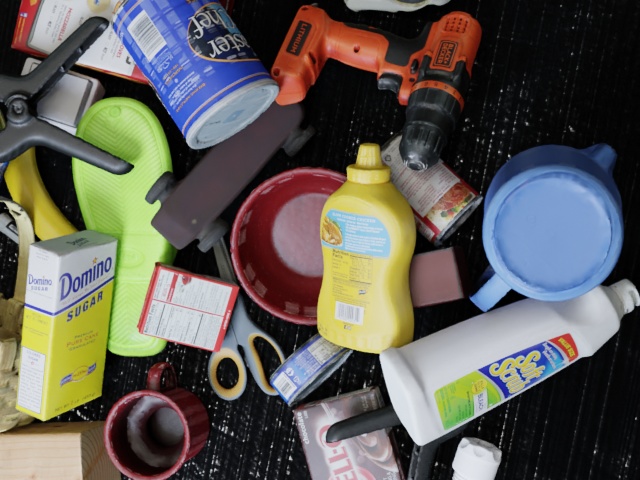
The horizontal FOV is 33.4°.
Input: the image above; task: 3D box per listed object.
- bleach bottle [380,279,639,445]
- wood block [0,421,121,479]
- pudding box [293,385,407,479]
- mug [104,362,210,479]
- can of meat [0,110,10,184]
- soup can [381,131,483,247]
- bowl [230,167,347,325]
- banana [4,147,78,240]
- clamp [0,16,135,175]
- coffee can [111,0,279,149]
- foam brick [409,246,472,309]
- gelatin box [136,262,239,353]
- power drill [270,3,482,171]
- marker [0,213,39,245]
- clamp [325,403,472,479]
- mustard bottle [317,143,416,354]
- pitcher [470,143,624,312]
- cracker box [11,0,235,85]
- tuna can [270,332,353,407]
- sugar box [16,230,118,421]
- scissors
[{"bbox_3d":[0.184,0.096,0.995,0.250,0.102,0.068,-25,45,-9],"label":"bleach bottle"},{"bbox_3d":[-0.329,0.246,1.146,0.206,0.090,0.090,-4,88,14],"label":"wood block"},{"bbox_3d":[0.032,0.212,1.081,0.090,0.039,0.113,-16,86,13],"label":"pudding box"},{"bbox_3d":[-0.165,0.185,1.110,0.093,0.081,0.117,-1,89,14],"label":"mug"},{"bbox_3d":[-0.373,-0.090,1.148,0.084,0.057,0.102,-58,43,29],"label":"can of meat"},{"bbox_3d":[0.100,-0.052,1.052,0.102,0.068,0.068,44,99,11],"label":"soup can"},{"bbox_3d":[-0.007,0.001,1.072,0.162,0.055,0.162,1,104,2],"label":"bowl"},{"bbox_3d":[-0.308,-0.060,1.170,0.070,0.037,0.198,-20,85,16],"label":"banana"},{"bbox_3d":[-0.292,-0.121,1.075,0.210,0.036,0.164,-18,83,-1],"label":"clamp"},{"bbox_3d":[-0.119,-0.173,1.020,0.103,0.102,0.140,-36,82,11],"label":"coffee can"},{"bbox_3d":[0.115,0.036,1.043,0.051,0.078,0.053,-13,85,14],"label":"foam brick"},{"bbox_3d":[-0.136,0.069,1.094,0.089,0.030,0.073,15,95,-16],"label":"gelatin box"},{"bbox_3d":[0.051,-0.155,1.038,0.188,0.057,0.184,13,59,14],"label":"power drill"},{"bbox_3d":[-0.311,0.012,1.180,0.121,0.020,0.020,37,98,11],"label":"marker"},{"bbox_3d":[0.103,0.184,1.045,0.171,0.039,0.120,-37,100,-8],"label":"clamp"},{"bbox_3d":[0.044,0.005,1.002,0.096,0.058,0.192,12,108,39],"label":"mustard bottle"},{"bbox_3d":[0.197,-0.008,0.937,0.145,0.242,0.149,-2,95,13],"label":"pitcher"},{"bbox_3d":[-0.202,-0.254,1.129,0.214,0.072,0.164,15,94,13],"label":"cracker box"},{"bbox_3d":[-0.009,0.126,1.069,0.086,0.086,0.034,-44,79,10],"label":"tuna can"},{"bbox_3d":[-0.254,0.084,1.076,0.048,0.093,0.176,18,108,24],"label":"sugar box"},{"bbox_3d":[-0.103,0.081,1.129,0.096,0.016,0.202,-32,82,12],"label":"scissors"}]
